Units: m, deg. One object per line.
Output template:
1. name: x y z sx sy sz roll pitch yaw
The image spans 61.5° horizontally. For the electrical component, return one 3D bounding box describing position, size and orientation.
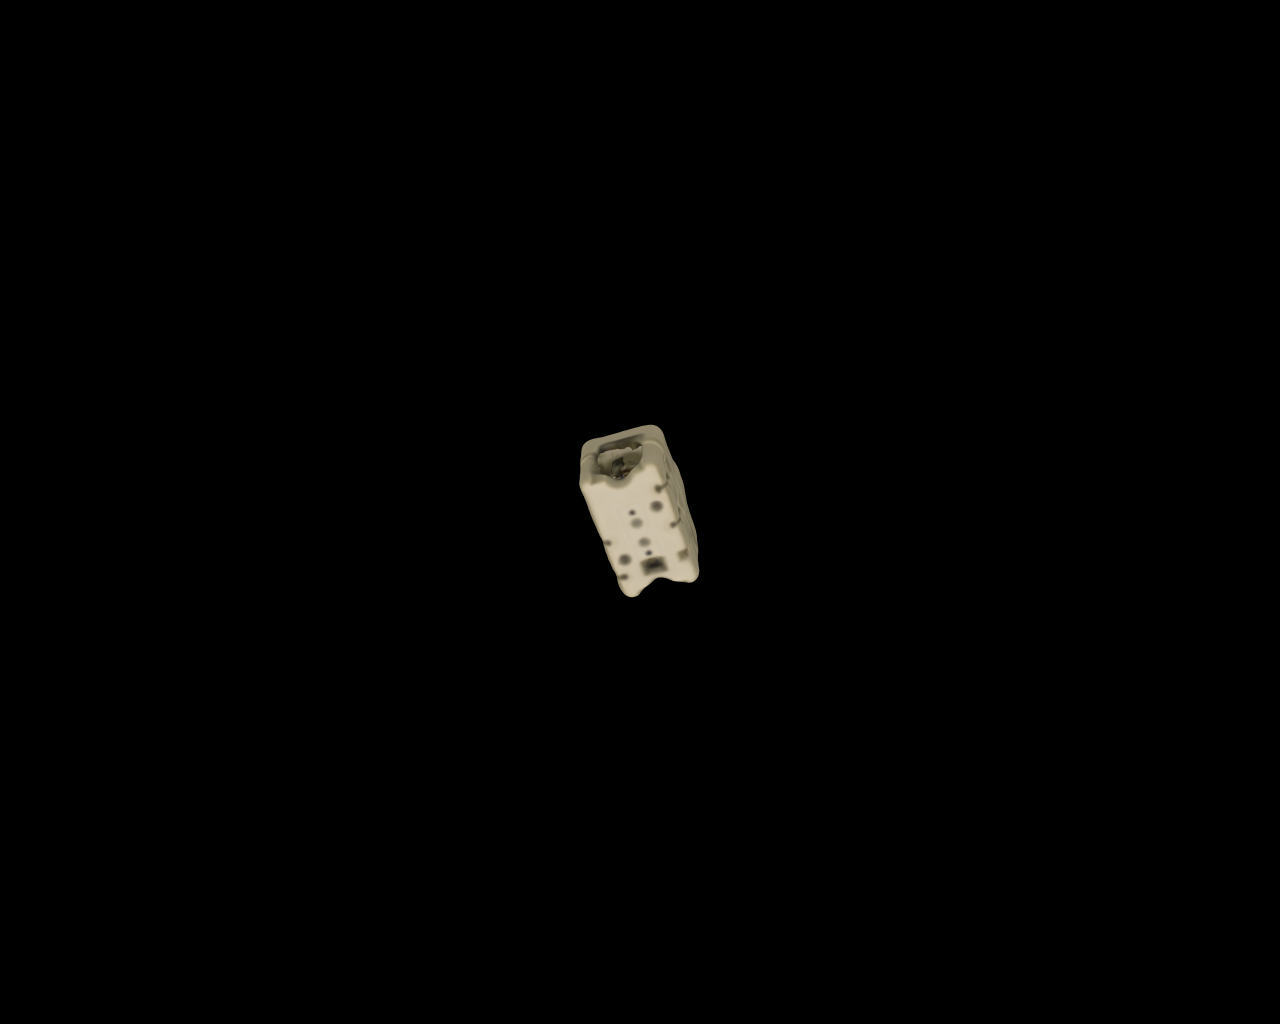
1. electrical component: 0.001 -0.003 0.650 0.050 0.089 0.056 -15 32 9
